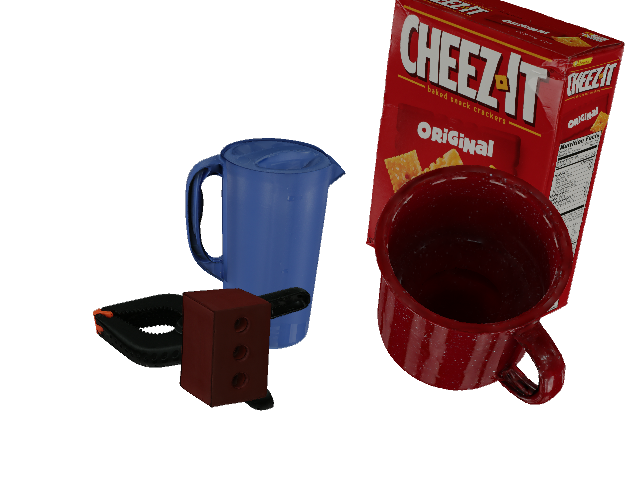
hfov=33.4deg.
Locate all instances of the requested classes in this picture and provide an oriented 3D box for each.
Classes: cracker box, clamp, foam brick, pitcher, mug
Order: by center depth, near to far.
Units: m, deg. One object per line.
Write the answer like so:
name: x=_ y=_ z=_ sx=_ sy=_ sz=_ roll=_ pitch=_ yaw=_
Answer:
mug: x=0.078 y=0.031 z=0.527 sx=0.093 sy=0.117 sz=0.081 roll=-31 pitch=-26 yaw=-19
cracker box: x=0.121 y=-0.065 z=0.804 sx=0.071 sy=0.214 sz=0.164 roll=-20 pitch=37 yaw=-38
foam brick: x=-0.074 y=0.081 z=0.824 sx=0.052 sy=0.078 sz=0.051 roll=-5 pitch=14 yaw=-34
clamp: x=-0.121 y=0.097 z=1.032 sx=0.210 sy=0.036 sz=0.164 roll=2 pitch=35 yaw=5
pitcher: x=-0.071 y=0.004 z=1.294 sx=0.149 sy=0.243 sz=0.144 roll=17 pitch=25 yaw=27
